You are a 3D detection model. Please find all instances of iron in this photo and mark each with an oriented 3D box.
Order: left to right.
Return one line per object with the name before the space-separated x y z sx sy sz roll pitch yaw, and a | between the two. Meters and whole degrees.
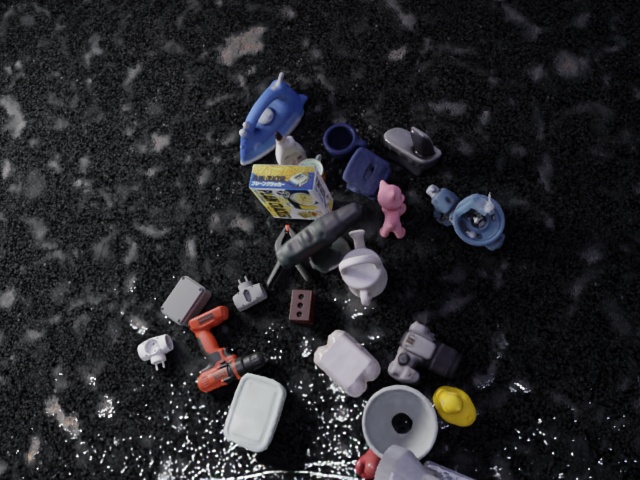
iron | -0.152 -0.330 1.553 0.118 0.142 0.258 34 82 20

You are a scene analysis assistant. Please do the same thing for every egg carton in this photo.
egg carton | 0.064 0.289 1.348 0.150 0.069 0.107 39 84 20

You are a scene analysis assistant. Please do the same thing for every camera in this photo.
camera | 0.242 0.272 1.299 0.136 0.101 0.143 25 79 18

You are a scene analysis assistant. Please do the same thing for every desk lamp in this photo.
desk lamp | 0.219 0.506 1.169 0.202 0.214 0.118 16 77 17

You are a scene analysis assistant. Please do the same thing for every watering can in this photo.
watering can | 0.096 0.063 1.346 0.101 0.194 0.172 -29 69 2

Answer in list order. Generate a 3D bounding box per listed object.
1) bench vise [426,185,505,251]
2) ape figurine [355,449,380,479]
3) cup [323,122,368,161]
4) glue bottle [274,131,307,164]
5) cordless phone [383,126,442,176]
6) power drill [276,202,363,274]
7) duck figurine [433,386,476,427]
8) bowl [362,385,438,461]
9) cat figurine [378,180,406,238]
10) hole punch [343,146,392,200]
bench vise | 0.331 -0.062 1.321 0.207 0.220 0.121 18 77 17
ape figurine | 0.116 0.499 1.258 0.077 0.092 0.076 23 79 18
cup | 0.074 -0.246 1.502 0.117 0.095 0.092 12 76 16
glue bottle | -0.088 -0.240 1.493 0.078 0.173 0.037 -30 69 2
cordless phone | 0.225 -0.251 1.423 0.147 0.185 0.094 33 82 20
power drill | 0.013 0.005 1.375 0.229 0.209 0.075 -31 69 2
duck figurine | 0.297 0.366 1.265 0.104 0.086 0.077 39 84 20
bowl | 0.181 0.413 1.281 0.167 0.075 0.167 -4 72 11
cat figurine | 0.176 -0.080 1.415 0.067 0.118 0.128 -1 72 12
hole punch | 0.123 -0.172 1.470 0.101 0.091 0.109 25 79 18
